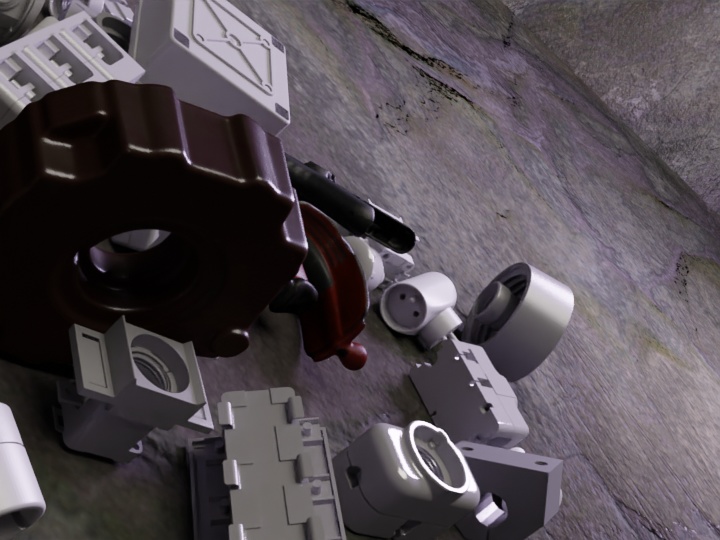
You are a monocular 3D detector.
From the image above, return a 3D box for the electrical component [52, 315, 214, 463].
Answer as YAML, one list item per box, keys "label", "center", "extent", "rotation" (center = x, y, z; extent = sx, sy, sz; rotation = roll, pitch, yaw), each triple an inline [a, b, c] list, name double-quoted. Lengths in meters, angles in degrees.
- label: "electrical component"
  center: [-0.119, 0.064, 0.551]
  extent: [0.081, 0.064, 0.042]
  rotation: [27, 31, -40]

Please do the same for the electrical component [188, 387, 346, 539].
- label: "electrical component"
  center: [-0.048, 0.124, 0.564]
  extent: [0.079, 0.063, 0.121]
  rotation: [-4, 41, -9]

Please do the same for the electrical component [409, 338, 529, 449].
- label: "electrical component"
  center: [0.091, 0.107, 0.875]
  extent: [0.056, 0.050, 0.089]
  rotation: [17, 38, -50]

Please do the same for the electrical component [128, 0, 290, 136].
- label: "electrical component"
  center: [-0.108, -0.147, 0.772]
  extent: [0.109, 0.056, 0.108]
  rotation: [33, 31, -32]

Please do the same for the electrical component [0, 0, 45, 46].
- label: "electrical component"
  center: [-0.246, -0.198, 0.729]
  extent: [0.051, 0.080, 0.080]
  rotation: [20, 35, -39]

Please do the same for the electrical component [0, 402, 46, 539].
- label: "electrical component"
  center: [-0.163, 0.089, 0.445]
  extent: [0.055, 0.055, 0.047]
  rotation: [2, 53, -60]

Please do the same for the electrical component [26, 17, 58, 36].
- label: "electrical component"
  center: [-0.196, -0.122, 0.732]
  extent: [0.089, 0.050, 0.055]
  rotation: [41, 24, -17]

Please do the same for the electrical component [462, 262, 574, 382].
- label: "electrical component"
  center: [0.139, 0.043, 1.000]
  extent: [0.060, 0.108, 0.108]
  rotation: [35, 25, -15]

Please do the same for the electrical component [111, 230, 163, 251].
- label: "electrical component"
  center: [-0.137, -0.055, 0.711]
  extent: [0.076, 0.083, 0.047]
  rotation: [16, 1, 37]

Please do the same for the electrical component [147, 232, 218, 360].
- label: "electrical component"
  center: [-0.099, 0.018, 0.659]
  extent: [0.047, 0.066, 0.076]
  rotation: [8, 45, -58]

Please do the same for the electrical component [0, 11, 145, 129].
- label: "electrical component"
  center: [-0.192, -0.085, 0.628]
  extent: [0.062, 0.089, 0.150]
  rotation: [44, 23, -10]

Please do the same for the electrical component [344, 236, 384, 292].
- label: "electrical component"
  center: [0.000, 0.000, 0.897]
  extent: [0.048, 0.048, 0.062]
  rotation: [58, 16, 23]

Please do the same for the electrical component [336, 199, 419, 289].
- label: "electrical component"
  center: [0.016, -0.021, 0.962]
  extent: [0.081, 0.042, 0.063]
  rotation: [26, 34, -41]

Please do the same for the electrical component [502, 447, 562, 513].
- label: "electrical component"
  center: [0.131, 0.168, 0.860]
  extent: [0.048, 0.048, 0.062]
  rotation: [37, 18, -24]

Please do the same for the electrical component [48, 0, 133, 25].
- label: "electrical component"
  center: [-0.211, -0.204, 0.848]
  extent: [0.066, 0.048, 0.055]
  rotation: [56, 16, 19]

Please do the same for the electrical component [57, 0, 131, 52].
- label: "electrical component"
  center: [-0.186, -0.148, 0.786]
  extent: [0.089, 0.056, 0.050]
  rotation: [37, 25, -26]

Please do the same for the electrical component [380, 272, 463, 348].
- label: "electrical component"
  center: [0.062, 0.042, 0.939]
  extent: [0.079, 0.044, 0.077]
  rotation: [52, 23, 10]

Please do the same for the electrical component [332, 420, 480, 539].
- label: "electrical component"
  center: [0.032, 0.138, 0.706]
  extent: [0.095, 0.059, 0.053]
  rotation: [24, 32, -45]
